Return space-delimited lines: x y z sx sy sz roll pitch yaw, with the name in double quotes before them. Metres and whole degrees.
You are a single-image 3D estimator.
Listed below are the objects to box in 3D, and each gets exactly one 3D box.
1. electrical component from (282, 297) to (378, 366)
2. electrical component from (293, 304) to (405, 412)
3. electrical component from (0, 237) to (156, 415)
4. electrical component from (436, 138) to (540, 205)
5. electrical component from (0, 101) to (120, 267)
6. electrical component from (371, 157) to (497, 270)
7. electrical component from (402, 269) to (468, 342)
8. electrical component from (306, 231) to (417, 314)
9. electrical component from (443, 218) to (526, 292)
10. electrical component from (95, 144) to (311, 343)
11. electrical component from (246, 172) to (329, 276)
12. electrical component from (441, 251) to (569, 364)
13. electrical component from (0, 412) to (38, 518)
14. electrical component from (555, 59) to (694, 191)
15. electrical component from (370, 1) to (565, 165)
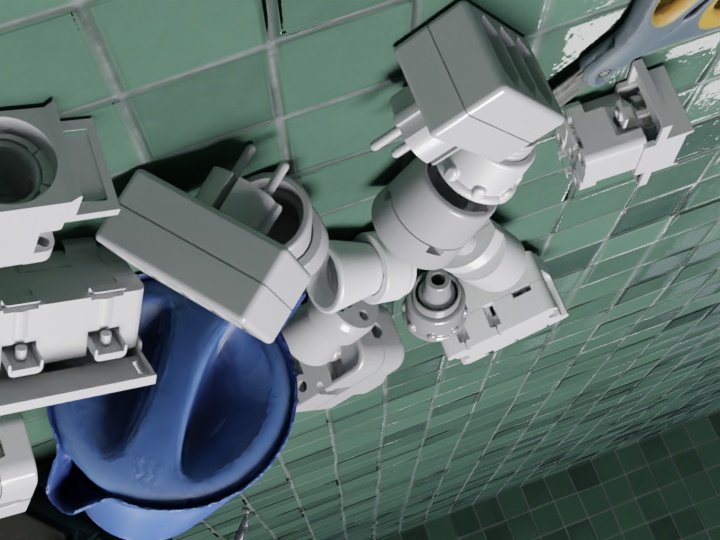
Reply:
"electrical component" -0.020 0.033 0.717 0.045 0.045 0.055 -4 154 -43
"electrical component" -0.017 0.065 0.794 0.095 0.053 0.059 -34 158 33
"electrical component" -0.166 0.028 0.502 0.121 0.078 0.063 -9 129 -33
"electrical component" 0.070 -0.067 0.542 0.048 0.048 0.062 -9 150 -34
"electrical component" -0.140 -0.030 0.418 0.081 0.042 0.064 -10 162 -28
"electrical component" 0.041 -0.035 0.582 0.055 0.055 0.047 -7 153 -37
"electrical component" 0.054 0.020 0.765 0.048 0.048 0.062 -19 155 -8
"electrical component" 0.000 0.000 0.647 0.055 0.045 0.045 -10 158 -33
"electrical component" 0.076 -0.013 0.697 0.043 0.043 0.081 -28 161 17
"electrical component" -0.061 -0.022 0.491 0.075 0.083 0.047 -59 163 -8
"electrical component" -0.041 -0.020 0.548 0.045 0.045 0.055 -22 162 2
"electrical component" 0.101 0.026 0.812 0.089 0.055 0.050 -28 160 17
"electrical component" -0.259 0.138 0.730 0.059 0.053 0.095 -11 159 -28
"electrical component" 0.144 -0.076 0.599 0.064 0.042 0.081 -19 161 -2
"electrical component" 0.039 -0.073 0.484 0.077 0.047 0.066 -31 159 27
